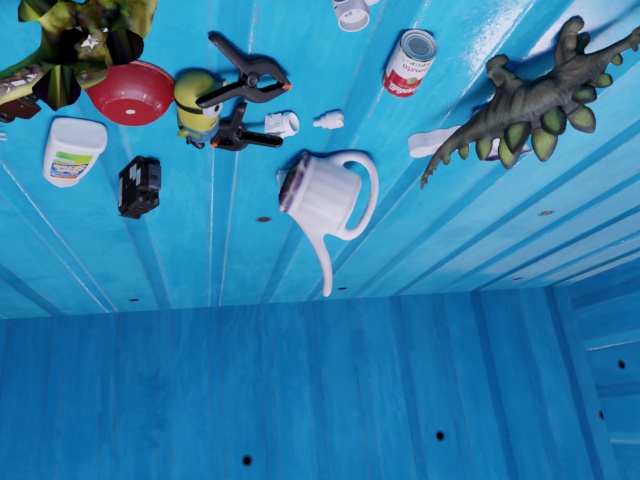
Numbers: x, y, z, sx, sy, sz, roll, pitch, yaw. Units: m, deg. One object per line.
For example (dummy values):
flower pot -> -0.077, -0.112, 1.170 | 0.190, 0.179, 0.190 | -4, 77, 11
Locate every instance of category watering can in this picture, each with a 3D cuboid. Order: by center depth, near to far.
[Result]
watering can -> 0.004, -0.061, 1.209 | 0.224, 0.349, 0.104 | 23, 176, -6

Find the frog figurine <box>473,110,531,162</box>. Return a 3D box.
frog figurine -> 0.390, -0.259, 1.084 | 0.137, 0.125, 0.156 | 1, 125, 4

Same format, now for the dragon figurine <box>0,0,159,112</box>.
dragon figurine -> -0.272, -0.259, 0.639 | 0.408, 0.247, 0.120 | -27, 112, 12
